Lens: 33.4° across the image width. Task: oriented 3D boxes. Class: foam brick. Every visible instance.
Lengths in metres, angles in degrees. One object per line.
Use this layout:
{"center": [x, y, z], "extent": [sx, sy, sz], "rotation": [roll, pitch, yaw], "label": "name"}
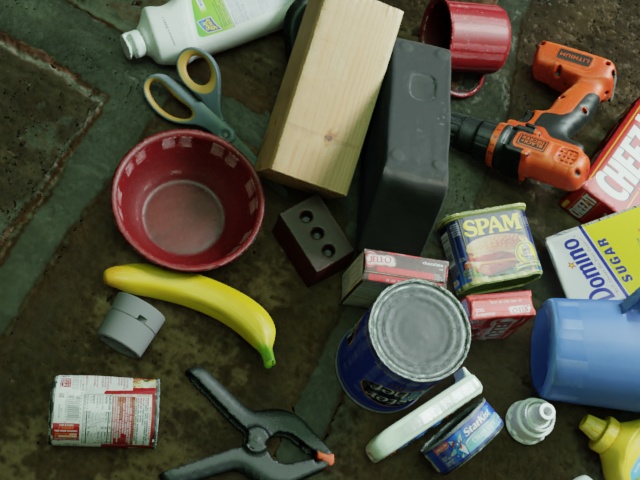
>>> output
{"center": [-0.008, 0.001, 1.147], "extent": [0.053, 0.051, 0.078], "rotation": [-29, 78, -21], "label": "foam brick"}

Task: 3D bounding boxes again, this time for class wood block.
{"center": [0.008, -0.157, 1.147], "extent": [0.090, 0.090, 0.206], "rotation": [19, 85, -14], "label": "wood block"}

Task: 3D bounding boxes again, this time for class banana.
{"center": [-0.122, 0.063, 1.093], "extent": [0.198, 0.037, 0.069], "rotation": [25, 24, 5], "label": "banana"}

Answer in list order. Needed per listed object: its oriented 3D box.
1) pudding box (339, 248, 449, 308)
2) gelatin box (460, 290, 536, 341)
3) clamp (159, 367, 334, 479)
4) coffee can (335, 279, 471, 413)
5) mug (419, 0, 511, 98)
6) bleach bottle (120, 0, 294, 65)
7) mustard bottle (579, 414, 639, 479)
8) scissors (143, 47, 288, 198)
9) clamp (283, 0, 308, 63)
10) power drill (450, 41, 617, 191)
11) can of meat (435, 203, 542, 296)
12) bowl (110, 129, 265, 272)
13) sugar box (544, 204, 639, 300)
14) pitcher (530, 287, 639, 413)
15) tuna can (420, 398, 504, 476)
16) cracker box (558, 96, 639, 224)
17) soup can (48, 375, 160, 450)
{"center": [0.075, 0.045, 1.115], "extent": [0.090, 0.114, 0.039], "rotation": [10, 71, -9], "label": "pudding box"}
{"center": [0.178, 0.083, 1.136], "extent": [0.073, 0.089, 0.030], "rotation": [-3, 69, -14], "label": "gelatin box"}
{"center": [-0.070, 0.192, 1.065], "extent": [0.171, 0.039, 0.120], "rotation": [8, 73, -13], "label": "clamp"}
{"center": [0.080, 0.110, 1.075], "extent": [0.102, 0.140, 0.103], "rotation": [4, 68, -11], "label": "coffee can"}
{"center": [0.172, -0.228, 1.266], "extent": [0.081, 0.093, 0.117], "rotation": [0, 99, -18], "label": "mug"}
{"center": [-0.113, -0.271, 1.224], "extent": [0.250, 0.068, 0.102], "rotation": [-25, 85, -19], "label": "bleach bottle"}
{"center": [0.359, 0.245, 1.130], "extent": [0.191, 0.058, 0.096], "rotation": [34, 70, 2], "label": "mustard bottle"}
{"center": [-0.100, -0.137, 1.179], "extent": [0.202, 0.016, 0.096], "rotation": [31, 102, 1], "label": "scissors"}
{"center": [0.024, -0.271, 1.220], "extent": [0.164, 0.036, 0.210], "rotation": [11, 102, -27], "label": "clamp"}
{"center": [0.250, -0.150, 1.248], "extent": [0.185, 0.057, 0.187], "rotation": [24, 60, 21], "label": "power drill"}
{"center": [0.189, 0.012, 1.186], "extent": [0.102, 0.057, 0.084], "rotation": [-9, 74, -15], "label": "can of meat"}
{"center": [-0.141, -0.034, 1.128], "extent": [0.162, 0.055, 0.162], "rotation": [4, 68, -11], "label": "bowl"}
{"center": [0.346, 0.011, 1.174], "extent": [0.176, 0.048, 0.093], "rotation": [-22, 90, 9], "label": "sugar box"}
{"center": [0.353, 0.114, 1.122], "extent": [0.243, 0.145, 0.149], "rotation": [5, 77, 0], "label": "pitcher"}
{"center": [0.145, 0.200, 1.084], "extent": [0.086, 0.086, 0.034], "rotation": [-37, 83, -23], "label": "tuna can"}
{"center": [0.416, -0.046, 1.250], "extent": [0.214, 0.072, 0.164], "rotation": [37, 66, 4], "label": "cracker box"}
{"center": [-0.207, 0.166, 1.027], "extent": [0.102, 0.069, 0.068], "rotation": [4, 68, -11], "label": "soup can"}
